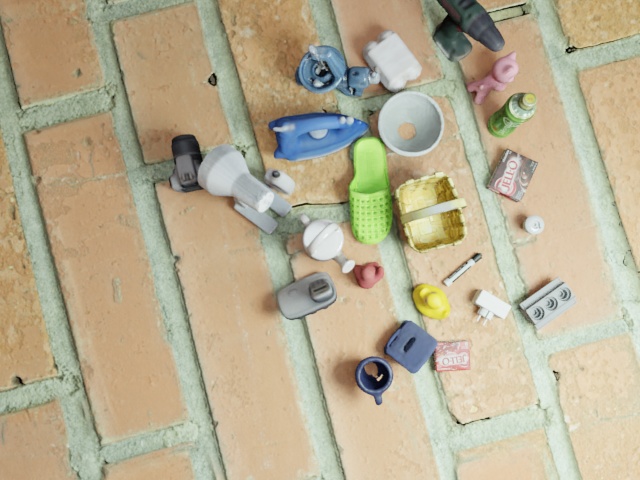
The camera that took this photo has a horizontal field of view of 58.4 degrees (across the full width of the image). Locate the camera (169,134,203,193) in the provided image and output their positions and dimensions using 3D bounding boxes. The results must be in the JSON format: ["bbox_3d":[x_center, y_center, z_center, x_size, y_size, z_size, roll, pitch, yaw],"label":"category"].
[{"bbox_3d":[-0.314,-0.198,1.435,0.143,0.101,0.137,-13,86,-1],"label":"camera"}]

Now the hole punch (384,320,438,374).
[{"bbox_3d":[0.221,0.263,1.412,0.101,0.091,0.109,37,87,2],"label":"hole punch"}]

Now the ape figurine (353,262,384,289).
[{"bbox_3d":[0.119,0.084,1.422,0.078,0.092,0.076,24,87,2],"label":"ape figurine"}]

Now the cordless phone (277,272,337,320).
[{"bbox_3d":[-0.031,0.138,1.372,0.147,0.185,0.094,-27,86,-2],"label":"cordless phone"}]

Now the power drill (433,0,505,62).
[{"bbox_3d":[0.351,-0.523,1.404,0.075,0.208,0.229,-37,87,-2],"label":"power drill"}]

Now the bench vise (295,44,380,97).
[{"bbox_3d":[0.040,-0.428,1.391,0.207,0.219,0.121,-10,86,-1],"label":"bench vise"}]

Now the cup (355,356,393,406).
[{"bbox_3d":[0.132,0.339,1.404,0.091,0.095,0.118,-11,86,-1],"label":"cup"}]

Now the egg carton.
[{"bbox_3d":[0.183,-0.459,1.469,0.107,0.069,0.150,-38,87,-2],"label":"egg carton"}]

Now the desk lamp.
[{"bbox_3d":[-0.176,-0.121,1.374,0.203,0.213,0.118,36,87,2],"label":"desk lamp"}]

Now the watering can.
[{"bbox_3d":[0.014,0.003,1.376,0.173,0.194,0.101,25,87,2],"label":"watering can"}]

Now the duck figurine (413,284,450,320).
[{"bbox_3d":[0.282,0.154,1.421,0.104,0.086,0.077,44,87,3],"label":"duck figurine"}]

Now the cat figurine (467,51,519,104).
[{"bbox_3d":[0.444,-0.412,1.443,0.128,0.117,0.067,-35,87,-2],"label":"cat figurine"}]

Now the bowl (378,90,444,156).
[{"bbox_3d":[0.226,-0.288,1.455,0.167,0.074,0.167,0,86,0],"label":"bowl"}]

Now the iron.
[{"bbox_3d":[0.002,-0.277,1.421,0.258,0.141,0.119,-11,86,-1],"label":"iron"}]

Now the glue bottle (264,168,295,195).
[{"bbox_3d":[-0.103,-0.149,1.396,0.078,0.173,0.037,23,87,2],"label":"glue bottle"}]
